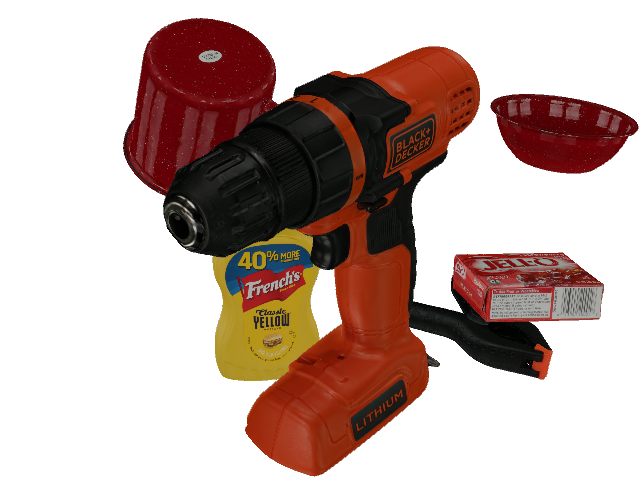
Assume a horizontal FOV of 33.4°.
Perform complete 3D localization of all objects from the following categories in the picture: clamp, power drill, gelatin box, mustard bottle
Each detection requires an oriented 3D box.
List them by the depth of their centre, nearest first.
[{"bbox_3d":[0.004,0.016,0.495,0.057,0.188,0.184,28,41,32],"label":"power drill"},{"bbox_3d":[0.148,0.032,0.773,0.089,0.030,0.073,0,17,-11],"label":"gelatin box"},{"bbox_3d":[-0.048,0.031,0.961,0.096,0.192,0.058,-4,24,-11],"label":"mustard bottle"},{"bbox_3d":[0.156,0.079,1.033,0.172,0.039,0.120,27,37,31],"label":"clamp"}]

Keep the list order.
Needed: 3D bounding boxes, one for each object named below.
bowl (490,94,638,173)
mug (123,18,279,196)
[{"bbox_3d":[0.265,-0.115,1.183,0.162,0.055,0.162,5,23,-2],"label":"bowl"},{"bbox_3d":[-0.063,-0.078,0.668,0.117,0.082,0.093,30,49,10],"label":"mug"}]
